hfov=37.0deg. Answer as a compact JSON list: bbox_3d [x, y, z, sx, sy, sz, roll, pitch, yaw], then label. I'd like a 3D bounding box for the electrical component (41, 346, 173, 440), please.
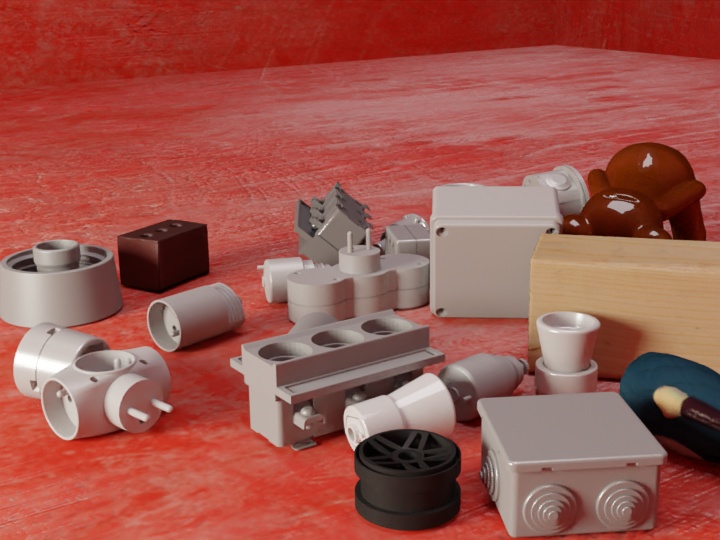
[{"bbox_3d":[-0.159,0.086,0.723,0.079,0.044,0.077,14,22,40],"label":"electrical component"}]

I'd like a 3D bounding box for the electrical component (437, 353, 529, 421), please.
[{"bbox_3d":[0.088,0.077,0.748,0.078,0.040,0.040,-15,22,-40],"label":"electrical component"}]

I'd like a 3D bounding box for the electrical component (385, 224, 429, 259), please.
[{"bbox_3d":[0.067,-0.015,1.047,0.077,0.047,0.065,-3,15,-8],"label":"electrical component"}]

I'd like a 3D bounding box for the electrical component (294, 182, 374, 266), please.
[{"bbox_3d":[-0.026,-0.043,1.097,0.079,0.063,0.121,38,12,-12],"label":"electrical component"}]

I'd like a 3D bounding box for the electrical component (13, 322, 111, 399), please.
[{"bbox_3d":[-0.211,0.069,0.770,0.047,0.055,0.055,10,19,22],"label":"electrical component"}]

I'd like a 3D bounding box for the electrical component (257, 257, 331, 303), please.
[{"bbox_3d":[-0.054,0.008,0.988,0.078,0.040,0.040,-5,17,-13],"label":"electrical component"}]

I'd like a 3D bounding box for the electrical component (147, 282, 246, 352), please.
[{"bbox_3d":[-0.131,0.036,0.892,0.043,0.043,0.081,14,22,40],"label":"electrical component"}]

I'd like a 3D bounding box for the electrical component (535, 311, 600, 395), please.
[{"bbox_3d":[0.148,0.062,0.769,0.045,0.055,0.045,-1,17,0],"label":"electrical component"}]

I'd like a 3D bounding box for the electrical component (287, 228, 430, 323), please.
[{"bbox_3d":[0.000,0.000,0.954,0.138,0.073,0.052,-10,19,-29],"label":"electrical component"}]

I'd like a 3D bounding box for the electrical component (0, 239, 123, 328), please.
[{"bbox_3d":[-0.271,0.006,0.968,0.108,0.060,0.108,-1,17,0],"label":"electrical component"}]

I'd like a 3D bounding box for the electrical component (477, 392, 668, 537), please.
[{"bbox_3d":[0.118,0.111,0.619,0.100,0.048,0.099,-2,17,-5],"label":"electrical component"}]

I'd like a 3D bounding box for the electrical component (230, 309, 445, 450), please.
[{"bbox_3d":[-0.015,0.073,0.727,0.121,0.063,0.079,-12,20,-33],"label":"electrical component"}]

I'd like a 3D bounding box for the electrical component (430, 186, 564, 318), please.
[{"bbox_3d":[0.115,-0.015,0.925,0.109,0.108,0.056,0,40,4],"label":"electrical component"}]

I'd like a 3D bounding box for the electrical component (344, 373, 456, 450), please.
[{"bbox_3d":[0.023,0.096,0.690,0.065,0.044,0.044,-15,21,-25],"label":"electrical component"}]

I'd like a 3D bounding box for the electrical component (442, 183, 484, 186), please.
[{"bbox_3d":[0.113,-0.061,1.178,0.054,0.059,0.095,4,17,17],"label":"electrical component"}]

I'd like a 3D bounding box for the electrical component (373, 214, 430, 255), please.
[{"bbox_3d":[0.041,-0.028,1.101,0.062,0.048,0.048,-23,26,-36],"label":"electrical component"}]

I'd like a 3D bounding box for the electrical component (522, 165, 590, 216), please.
[{"bbox_3d":[0.214,-0.072,1.179,0.051,0.080,0.080,-12,19,-18],"label":"electrical component"}]

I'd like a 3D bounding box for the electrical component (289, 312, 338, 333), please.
[{"bbox_3d":[-0.040,0.064,0.793,0.043,0.043,0.081,3,17,12],"label":"electrical component"}]
